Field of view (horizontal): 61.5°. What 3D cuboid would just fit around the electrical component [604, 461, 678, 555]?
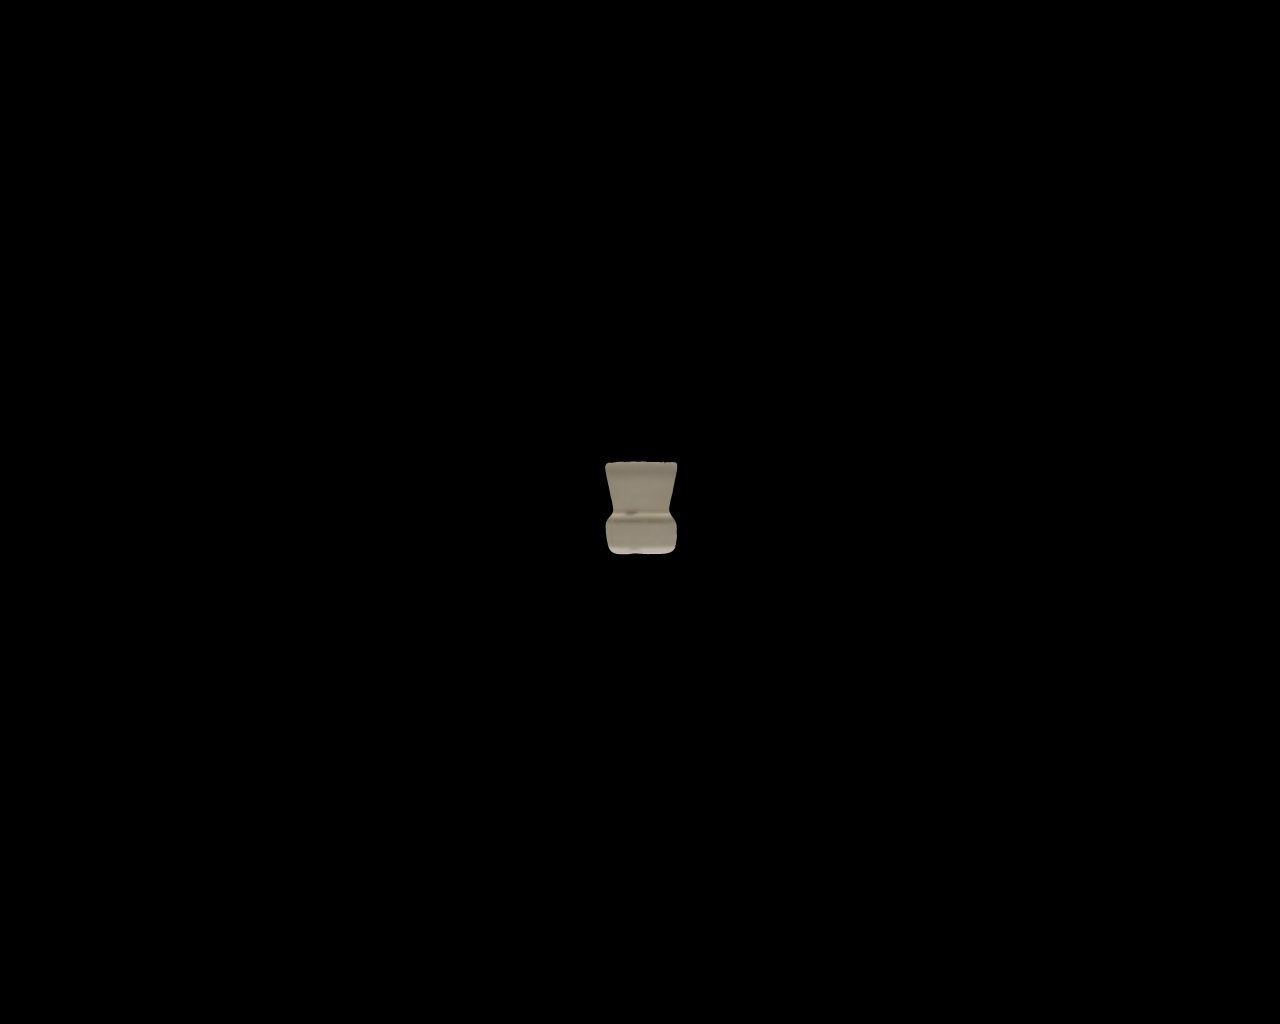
[{"bbox_3d":[0.001,-0.003,0.650,0.045,0.055,0.045,0,0,0],"label":"electrical component"}]
